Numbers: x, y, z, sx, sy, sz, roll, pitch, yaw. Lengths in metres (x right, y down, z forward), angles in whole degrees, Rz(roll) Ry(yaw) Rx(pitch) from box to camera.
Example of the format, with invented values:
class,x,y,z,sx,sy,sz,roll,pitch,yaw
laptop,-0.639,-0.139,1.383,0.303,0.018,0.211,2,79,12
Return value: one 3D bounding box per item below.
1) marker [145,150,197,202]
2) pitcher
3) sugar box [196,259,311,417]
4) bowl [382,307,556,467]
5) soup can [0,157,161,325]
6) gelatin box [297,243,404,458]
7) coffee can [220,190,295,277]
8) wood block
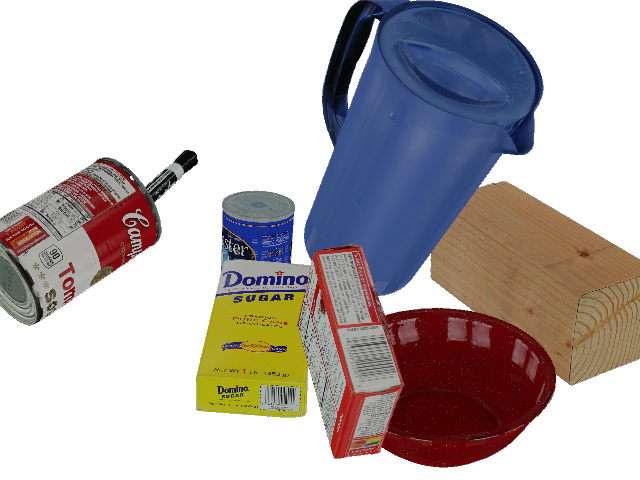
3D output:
class,x,y,z,sx,sy,sz,roll,pitch,yaw
marker,-0.160,-0.054,1.061,0.020,0.020,0.121,0,35,37
pitcher,0.063,-0.072,0.874,0.145,0.149,0.243,14,-42,-11
sugar box,-0.053,0.082,0.951,0.093,0.048,0.176,4,35,0
bowl,0.087,0.114,0.774,0.162,0.055,0.162,-1,29,1
soup can,-0.162,-0.001,0.685,0.102,0.068,0.069,-38,23,-34
gelatin box,0.014,0.059,0.563,0.030,0.089,0.073,-6,-36,-13
coffee can,-0.091,0.012,1.519,0.103,0.140,0.103,3,24,-2
wood block,0.195,0.031,0.967,0.090,0.090,0.206,-15,31,-25
